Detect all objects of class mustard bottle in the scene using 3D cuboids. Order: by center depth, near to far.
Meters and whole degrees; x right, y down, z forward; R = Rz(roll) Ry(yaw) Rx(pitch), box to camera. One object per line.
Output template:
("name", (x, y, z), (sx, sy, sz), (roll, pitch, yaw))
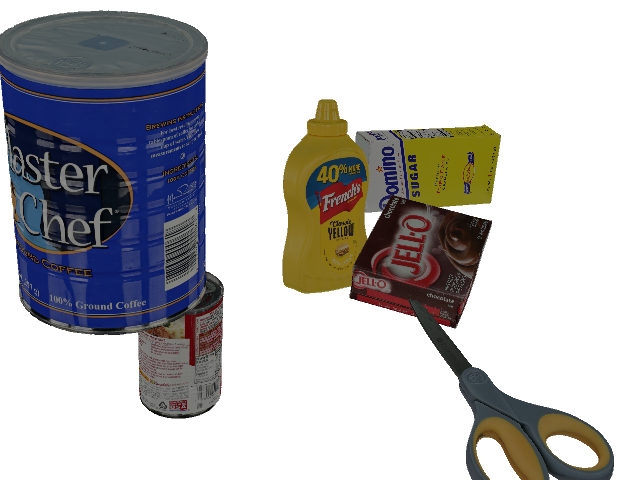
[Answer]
("mustard bottle", (0.007, -0.047, 1.087), (0.096, 0.192, 0.058), (-11, 18, -35))

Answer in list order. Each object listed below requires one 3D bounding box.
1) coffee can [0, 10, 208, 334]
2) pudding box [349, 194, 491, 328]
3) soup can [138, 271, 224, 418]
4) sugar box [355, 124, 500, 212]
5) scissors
("coffee can", (-0.110, -0.037, 0.555), (0.103, 0.140, 0.103), (2, 28, -1))
("pudding box", (0.082, 0.015, 0.865), (0.090, 0.039, 0.113), (16, 36, 12))
("soup can", (-0.111, 0.081, 0.848), (0.068, 0.102, 0.068), (3, 28, -2))
("sugar box", (0.127, -0.087, 1.289), (0.176, 0.093, 0.048), (-7, 26, -22))
("scissors", (0.119, 0.096, 0.678), (0.096, 0.016, 0.202), (0, 33, -6))
